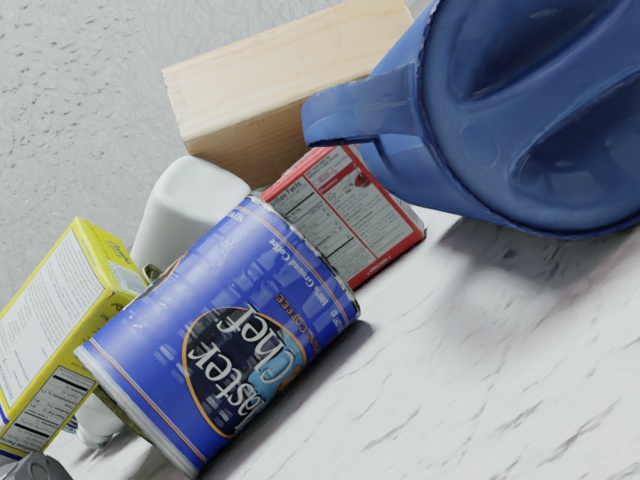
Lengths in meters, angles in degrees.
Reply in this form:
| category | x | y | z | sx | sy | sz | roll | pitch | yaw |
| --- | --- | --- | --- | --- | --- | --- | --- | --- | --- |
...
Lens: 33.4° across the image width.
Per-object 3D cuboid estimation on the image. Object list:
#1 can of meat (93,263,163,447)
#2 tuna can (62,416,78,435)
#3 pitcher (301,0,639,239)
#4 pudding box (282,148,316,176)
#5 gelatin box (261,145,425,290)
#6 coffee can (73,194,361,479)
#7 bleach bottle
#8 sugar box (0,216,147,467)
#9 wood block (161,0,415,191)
| category | x | y | z | sx | sy | sz | roll | pitch | yaw |
| --- | --- | --- | --- | --- | --- | --- | --- | --- | --- |
| can of meat | -0.116 | 0.082 | 0.749 | 0.084 | 0.102 | 0.057 | -43 | 6 | 4 |
| tuna can | -0.204 | 0.127 | 0.936 | 0.086 | 0.086 | 0.034 | -48 | 10 | -35 |
| pitcher | 0.079 | -0.069 | 0.558 | 0.145 | 0.149 | 0.243 | -54 | 7 | -4 |
| pudding box | 0.035 | -0.059 | 0.850 | 0.113 | 0.039 | 0.090 | -39 | -27 | 5 |
| gelatin box | 0.015 | -0.017 | 0.712 | 0.073 | 0.089 | 0.030 | -38 | 12 | 18 |
| coffee can | -0.060 | 0.057 | 0.636 | 0.140 | 0.103 | 0.103 | -43 | 10 | -12 |
| bleach bottle | -0.138 | 0.062 | 0.849 | 0.251 | 0.068 | 0.102 | -63 | 1 | 26 |
| sugar box | -0.186 | 0.080 | 0.704 | 0.176 | 0.048 | 0.093 | -52 | 40 | 10 |
| wood block | -0.015 | -0.119 | 0.887 | 0.206 | 0.090 | 0.091 | -20 | -35 | -1 |
